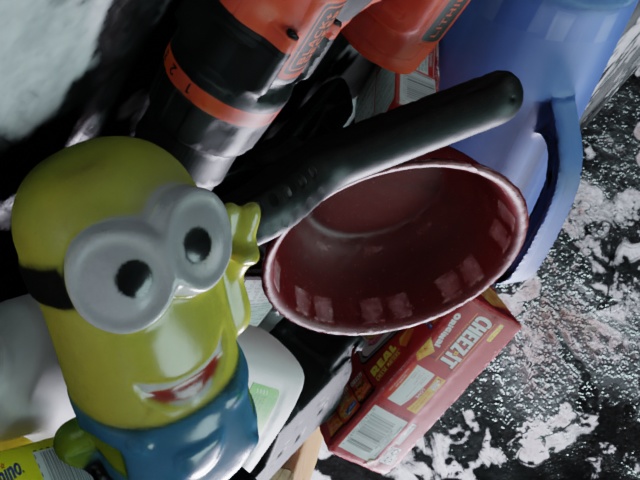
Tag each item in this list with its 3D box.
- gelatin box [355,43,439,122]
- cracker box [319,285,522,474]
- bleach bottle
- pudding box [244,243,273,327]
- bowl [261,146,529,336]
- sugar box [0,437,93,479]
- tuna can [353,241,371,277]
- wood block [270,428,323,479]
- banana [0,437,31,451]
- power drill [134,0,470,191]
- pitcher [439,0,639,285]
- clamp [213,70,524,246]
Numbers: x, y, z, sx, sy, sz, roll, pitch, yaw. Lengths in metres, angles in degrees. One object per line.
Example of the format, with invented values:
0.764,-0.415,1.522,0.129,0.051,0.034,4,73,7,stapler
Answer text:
0.048,-0.083,0.672,0.089,0.030,0.073,-84,-163,-44,gelatin box
0.052,0.060,0.878,0.164,0.072,0.214,-51,-150,15,cracker box
-0.104,0.079,0.543,0.102,0.068,0.250,-55,152,7,bleach bottle
-0.079,0.050,0.660,0.114,0.039,0.089,-51,153,22,pudding box
0.039,-0.010,0.638,0.162,0.055,0.162,-10,143,-8,bowl
-0.183,0.145,0.466,0.176,0.048,0.093,-31,166,23,sugar box
-0.005,0.001,0.717,0.086,0.086,0.033,-49,168,-1,tuna can
-0.048,0.168,0.912,0.206,0.090,0.091,-65,162,-67,wood block
-0.183,0.144,0.582,0.197,0.037,0.069,-38,129,-21,banana
0.003,-0.096,0.475,0.185,0.057,0.187,-51,171,34,power drill
0.125,-0.095,0.725,0.144,0.149,0.243,-56,171,-41,pitcher
-0.019,-0.037,0.554,0.209,0.036,0.165,-30,-160,-18,clamp
